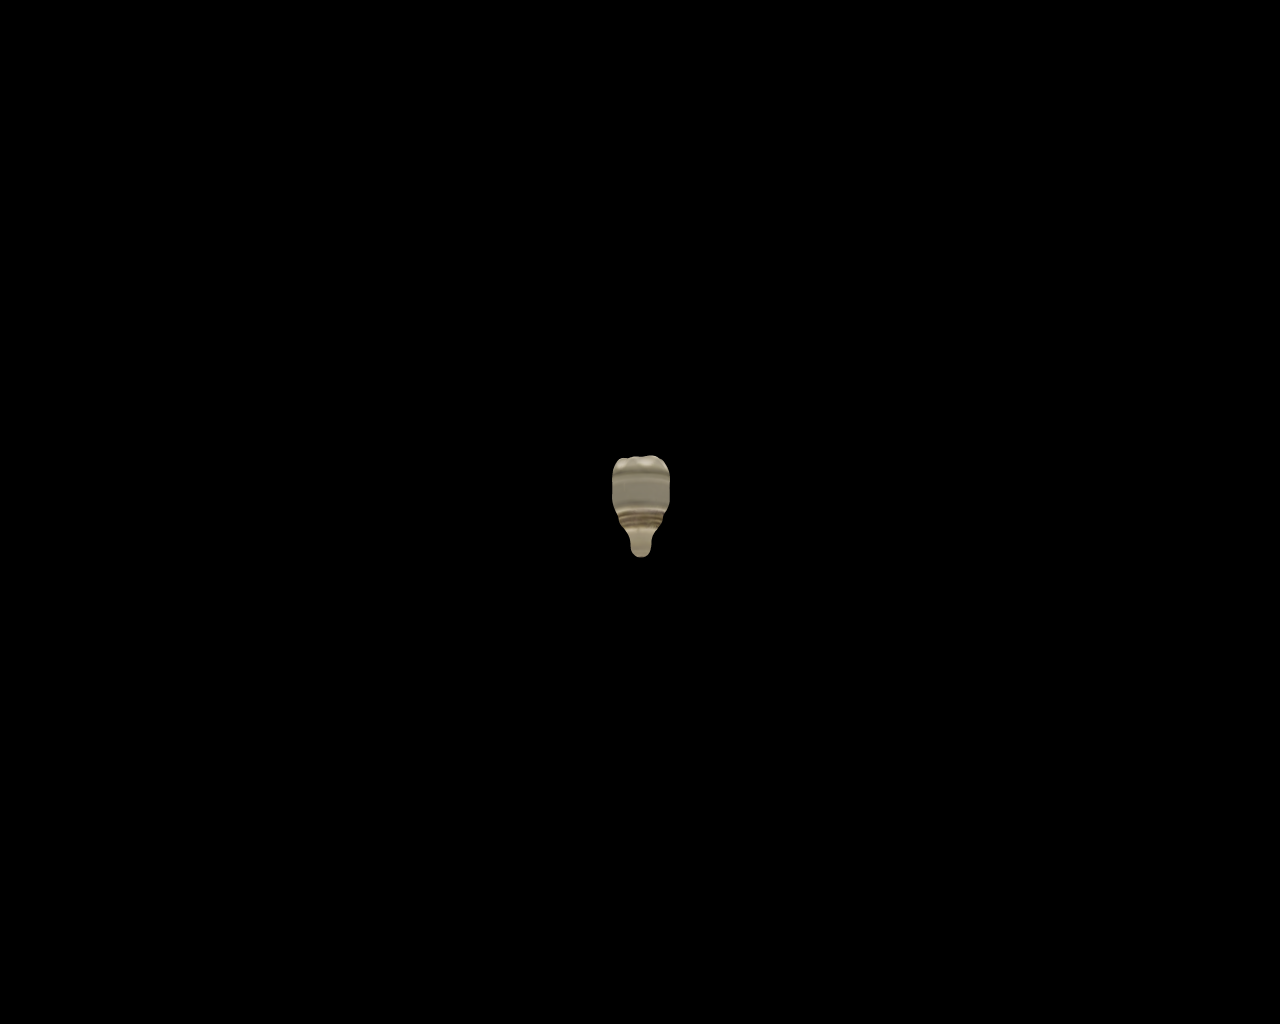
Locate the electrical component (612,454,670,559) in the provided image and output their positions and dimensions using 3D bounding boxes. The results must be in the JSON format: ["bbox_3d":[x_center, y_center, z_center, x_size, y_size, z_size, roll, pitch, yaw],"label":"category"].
[{"bbox_3d":[0.001,-0.003,0.650,0.035,0.061,0.035,0,-7,0],"label":"electrical component"}]
